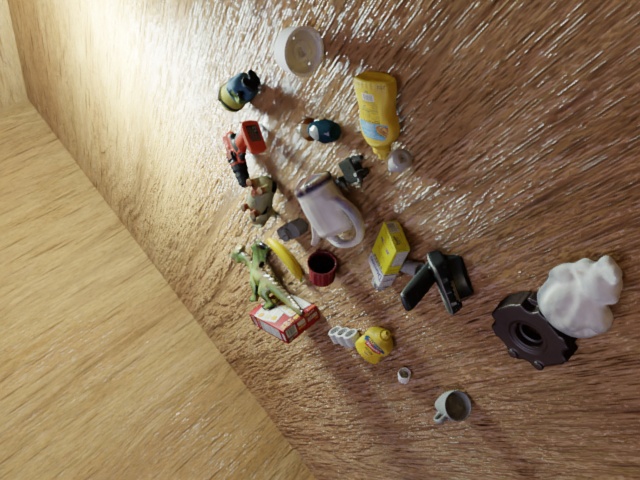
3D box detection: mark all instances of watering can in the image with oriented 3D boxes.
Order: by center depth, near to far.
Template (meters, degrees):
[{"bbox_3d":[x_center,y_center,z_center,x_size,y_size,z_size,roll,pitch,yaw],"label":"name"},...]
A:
[{"bbox_3d":[0.004,-0.071,1.419,0.223,0.105,0.346,60,156,-9],"label":"watering can"}]

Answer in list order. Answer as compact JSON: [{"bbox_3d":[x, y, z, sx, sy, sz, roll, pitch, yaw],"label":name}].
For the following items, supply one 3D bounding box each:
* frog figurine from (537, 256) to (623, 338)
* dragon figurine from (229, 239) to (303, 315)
[{"bbox_3d":[0.474,0.102,0.921,0.157,0.123,0.139,111,138,-68],"label":"frog figurine"},{"bbox_3d":[-0.205,0.118,1.914,0.412,0.124,0.239,15,124,46],"label":"dragon figurine"}]
